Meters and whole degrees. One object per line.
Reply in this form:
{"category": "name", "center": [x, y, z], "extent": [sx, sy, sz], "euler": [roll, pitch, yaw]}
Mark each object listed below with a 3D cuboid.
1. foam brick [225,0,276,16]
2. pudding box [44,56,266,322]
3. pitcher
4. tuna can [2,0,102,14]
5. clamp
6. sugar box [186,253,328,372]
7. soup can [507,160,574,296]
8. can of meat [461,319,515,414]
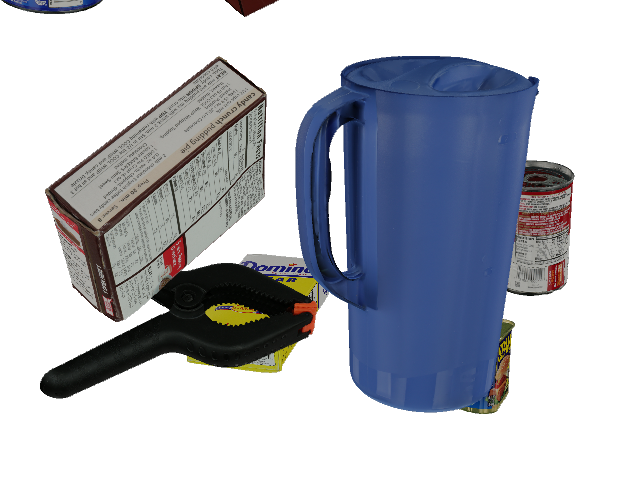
{"category": "foam brick", "center": [-0.053, -0.244, 0.941], "extent": [0.078, 0.051, 0.053], "euler": [-31, 47, -14]}
{"category": "pudding box", "center": [-0.076, -0.023, 0.524], "extent": [0.039, 0.113, 0.090], "euler": [36, -27, 18]}
{"category": "pitcher", "center": [0.068, -0.004, 0.755], "extent": [0.149, 0.243, 0.145], "euler": [6, 21, 12]}
{"category": "tuna can", "center": [-0.202, -0.202, 0.796], "extent": [0.086, 0.034, 0.086], "euler": [6, 36, -4]}
{"category": "clamp", "center": [-0.110, 0.048, 0.836], "extent": [0.209, 0.164, 0.036], "euler": [-2, -42, -10]}
{"category": "sugar box", "center": [-0.057, 0.066, 1.048], "extent": [0.093, 0.048, 0.176], "euler": [5, 26, 14]}
{"category": "soup can", "center": [0.185, -0.011, 0.933], "extent": [0.068, 0.102, 0.068], "euler": [-2, 24, 1]}
{"category": "can of meat", "center": [0.176, 0.136, 1.170], "extent": [0.057, 0.084, 0.102], "euler": [5, 9, 21]}
